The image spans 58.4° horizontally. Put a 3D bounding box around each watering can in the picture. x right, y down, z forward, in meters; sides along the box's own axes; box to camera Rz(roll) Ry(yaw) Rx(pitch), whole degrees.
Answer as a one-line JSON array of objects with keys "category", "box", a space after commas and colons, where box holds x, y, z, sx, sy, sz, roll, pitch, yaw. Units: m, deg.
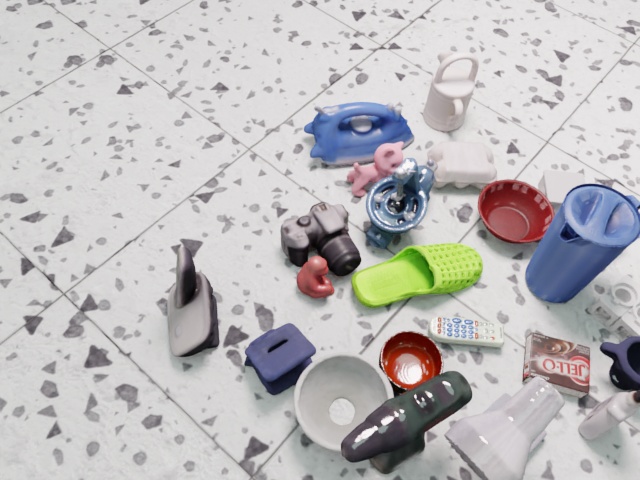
[{"category": "watering can", "box": [0.300, -0.358, 1.317, 0.101, 0.194, 0.172, -23, 61, -16]}]

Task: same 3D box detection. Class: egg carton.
[{"category": "egg carton", "box": [0.313, -0.164, 1.268, 0.150, 0.069, 0.107, 1, 57, -3]}]

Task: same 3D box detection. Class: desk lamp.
[{"category": "desk lamp", "box": [0.282, 0.300, 0.884, 0.203, 0.213, 0.117, -35, 65, -22]}]

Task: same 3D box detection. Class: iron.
[{"category": "iron", "box": [0.098, -0.258, 1.273, 0.258, 0.141, 0.118, -9, 58, -9]}]

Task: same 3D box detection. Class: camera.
[{"category": "camera", "box": [0.010, 0.004, 1.125, 0.143, 0.101, 0.136, -24, 62, -17]}]

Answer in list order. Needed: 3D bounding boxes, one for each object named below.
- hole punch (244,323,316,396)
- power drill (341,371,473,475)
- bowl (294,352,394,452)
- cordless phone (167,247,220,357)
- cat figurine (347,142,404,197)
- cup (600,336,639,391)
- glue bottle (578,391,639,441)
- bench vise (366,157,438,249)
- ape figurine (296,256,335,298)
[{"category": "hole punch", "box": [-0.072, 0.200, 1.000, 0.109, 0.091, 0.101, -30, 64, -20]}, {"category": "power drill", "box": [0.124, 0.292, 0.883, 0.230, 0.208, 0.075, -27, 63, -19]}, {"category": "bowl", "box": [0.038, 0.280, 0.965, 0.167, 0.075, 0.167, 2, 57, -2]}, {"category": "cordless phone", "box": [-0.231, 0.108, 0.994, 0.094, 0.185, 0.147, -10, 59, -9]}, {"category": "cat figurine", "box": [0.125, -0.162, 1.227, 0.128, 0.118, 0.067, -16, 60, -13]}, {"category": "cup", "box": [0.544, 0.225, 1.018, 0.117, 0.095, 0.092, 22, 59, 11]}, {"category": "glue bottle", "box": [0.487, 0.277, 0.935, 0.078, 0.173, 0.037, -34, 65, -22]}, {"category": "bench vise", "box": [0.164, -0.109, 1.135, 0.121, 0.220, 0.207, 18, 58, 8]}, {"category": "ape figurine", "box": [-0.007, 0.064, 1.090, 0.076, 0.092, 0.078, 3, 57, -1]}]
